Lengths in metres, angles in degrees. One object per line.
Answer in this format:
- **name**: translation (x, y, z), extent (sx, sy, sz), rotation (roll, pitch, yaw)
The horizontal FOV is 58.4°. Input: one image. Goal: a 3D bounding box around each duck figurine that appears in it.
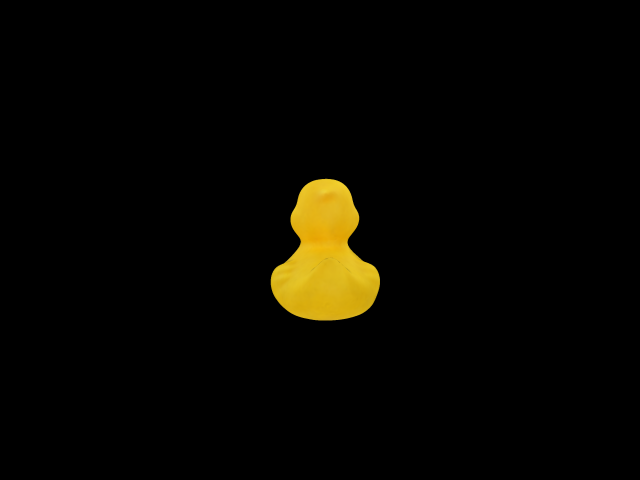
- **duck figurine**: translation (0.004, 0.001, 0.400), extent (0.077, 0.086, 0.104), rotation (-1, 15, -3)
